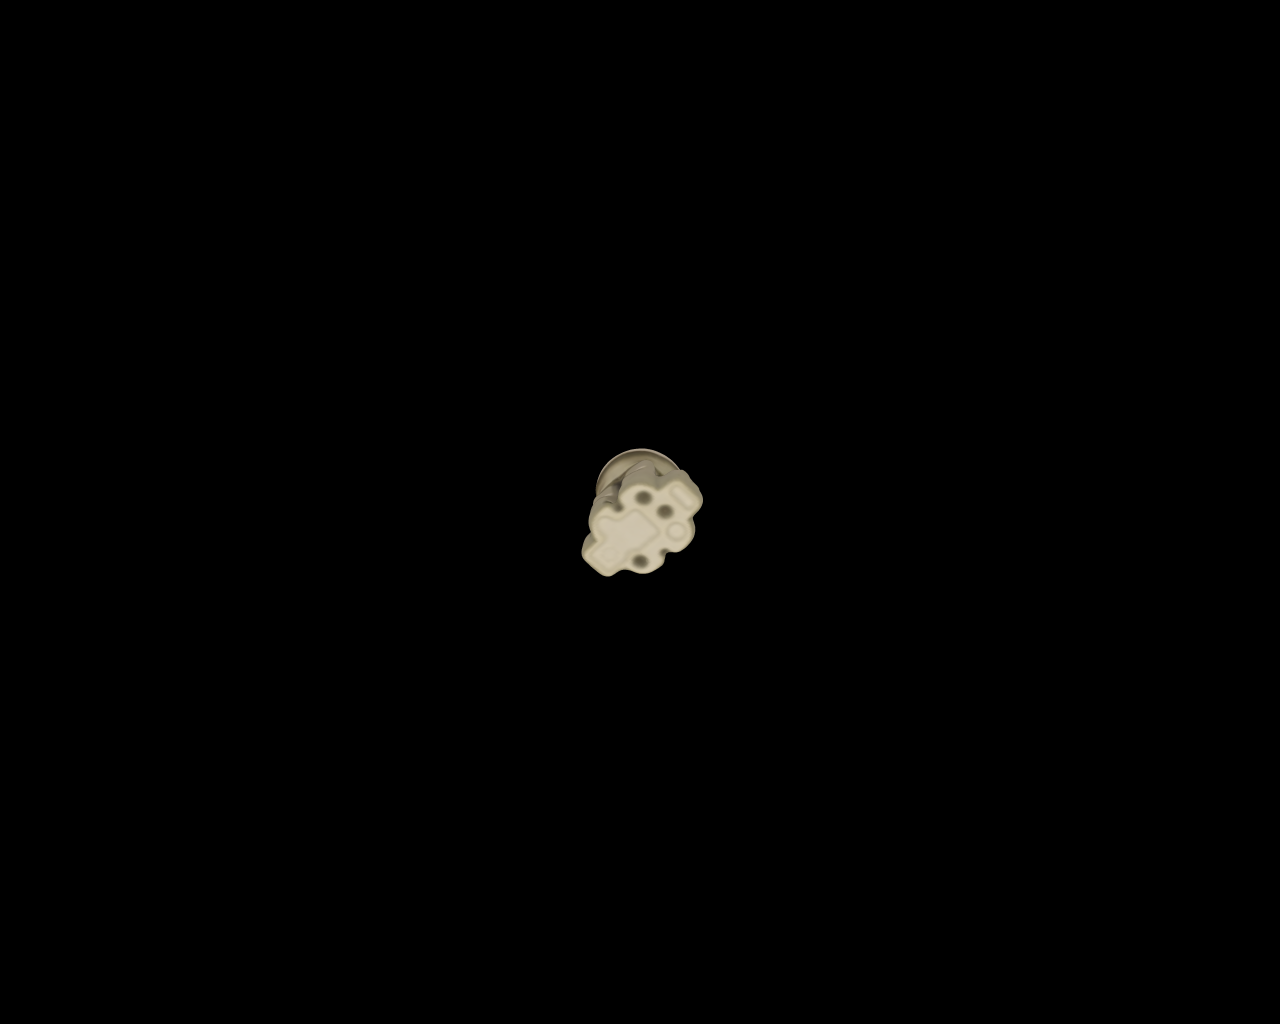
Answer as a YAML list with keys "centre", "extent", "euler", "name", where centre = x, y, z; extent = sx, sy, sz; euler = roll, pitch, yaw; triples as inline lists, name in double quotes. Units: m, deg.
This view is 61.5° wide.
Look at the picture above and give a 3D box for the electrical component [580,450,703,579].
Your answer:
- centre: [0.001, -0.003, 0.650]
  extent: [0.078, 0.058, 0.057]
  euler: [-38, 22, 18]
  name: "electrical component"
